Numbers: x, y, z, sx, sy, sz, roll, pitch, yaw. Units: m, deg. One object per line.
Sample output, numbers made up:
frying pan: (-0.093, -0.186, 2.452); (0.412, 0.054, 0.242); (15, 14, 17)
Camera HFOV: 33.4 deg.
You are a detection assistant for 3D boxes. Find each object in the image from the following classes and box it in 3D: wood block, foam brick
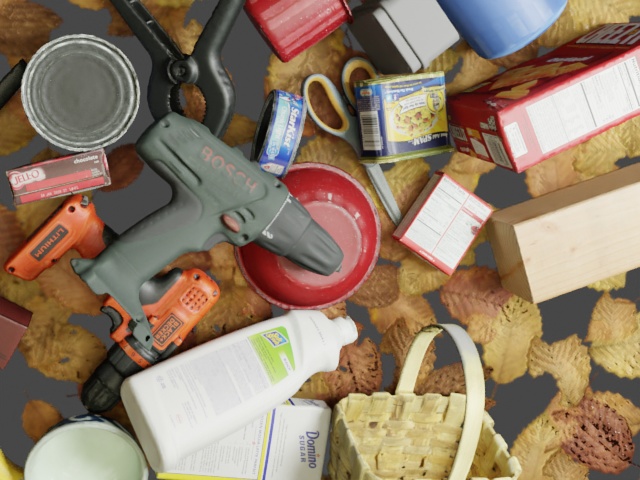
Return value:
wood block: (0.296, -0.012, 1.150); (0.206, 0.091, 0.090); (-19, 103, -8)
foam brick: (-0.333, 0.084, 1.056); (0.078, 0.051, 0.053); (29, 97, -15)

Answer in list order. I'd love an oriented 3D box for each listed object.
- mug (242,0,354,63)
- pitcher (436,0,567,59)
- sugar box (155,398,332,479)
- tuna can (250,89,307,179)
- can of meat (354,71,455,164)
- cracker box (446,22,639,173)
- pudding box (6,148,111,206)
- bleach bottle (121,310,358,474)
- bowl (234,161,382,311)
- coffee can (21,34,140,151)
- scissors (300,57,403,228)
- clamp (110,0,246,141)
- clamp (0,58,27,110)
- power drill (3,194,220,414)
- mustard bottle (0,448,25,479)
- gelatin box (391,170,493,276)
mug: (-0.032, -0.238, 1.052); (0.081, 0.093, 0.117); (-35, 75, 1)
pitcher: (0.146, -0.307, 1.046); (0.145, 0.149, 0.242); (-43, 108, -11)
sugar box: (-0.082, 0.211, 1.134); (0.176, 0.048, 0.093); (8, 95, -16)
tuna can: (-0.043, -0.107, 1.067); (0.033, 0.086, 0.086); (15, 96, -13)
can of meat: (0.085, -0.126, 1.093); (0.101, 0.058, 0.084); (-12, 101, -33)
cracker box: (0.249, -0.151, 1.079); (0.213, 0.164, 0.072); (-26, 106, -6)
pudding box: (-0.247, -0.062, 1.017); (0.090, 0.113, 0.039); (-13, 96, -10)
bleach bottle: (-0.069, 0.141, 1.088); (0.250, 0.068, 0.102); (-20, 77, -25)
bowl: (-0.007, 0.001, 1.109); (0.162, 0.055, 0.162); (-2, 99, -12)
coffee can: (-0.222, -0.139, 0.996); (0.102, 0.140, 0.103); (-2, 100, -11)
scissors: (0.058, -0.107, 1.123); (0.096, 0.016, 0.201); (-47, 113, -11)
clamp: (-0.121, -0.174, 1.038); (0.165, 0.036, 0.210); (-5, 108, 23)
clamp: (-0.345, -0.108, 1.029); (0.120, 0.039, 0.171); (3, 105, -7)
power drill: (-0.223, 0.061, 1.075); (0.187, 0.057, 0.184); (44, 88, -17)
mustard bottle: (-0.334, 0.265, 1.083); (0.096, 0.058, 0.191); (-40, 105, -14)
gelatin box: (0.132, -0.019, 1.144); (0.073, 0.030, 0.089); (34, 88, -19)
